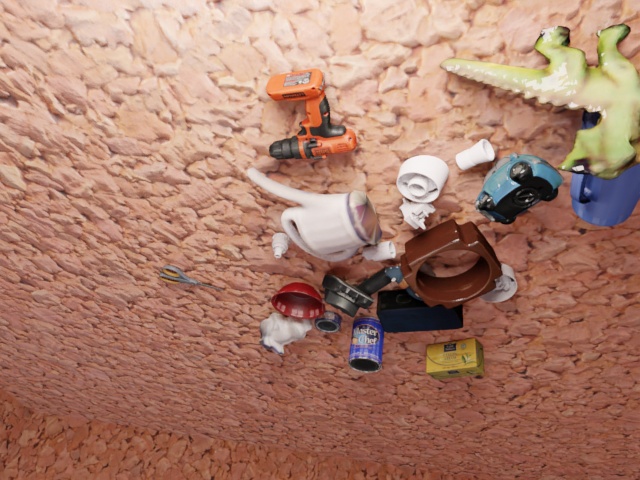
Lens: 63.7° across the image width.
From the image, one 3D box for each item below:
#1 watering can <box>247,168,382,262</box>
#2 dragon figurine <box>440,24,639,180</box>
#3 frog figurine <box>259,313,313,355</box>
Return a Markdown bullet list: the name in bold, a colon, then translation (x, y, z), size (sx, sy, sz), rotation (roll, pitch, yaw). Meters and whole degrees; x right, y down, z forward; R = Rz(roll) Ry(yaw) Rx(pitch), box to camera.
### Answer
- **watering can**: translation (0.004, -0.058, 1.157), size (0.223, 0.106, 0.341), rotation (-13, 138, 26)
- **dragon figurine**: translation (0.392, -0.198, 0.772), size (0.410, 0.248, 0.119), rotation (-1, 146, 12)
- **frog figurine**: translation (-0.110, 0.280, 1.657), size (0.159, 0.124, 0.135), rotation (-43, 116, 5)
